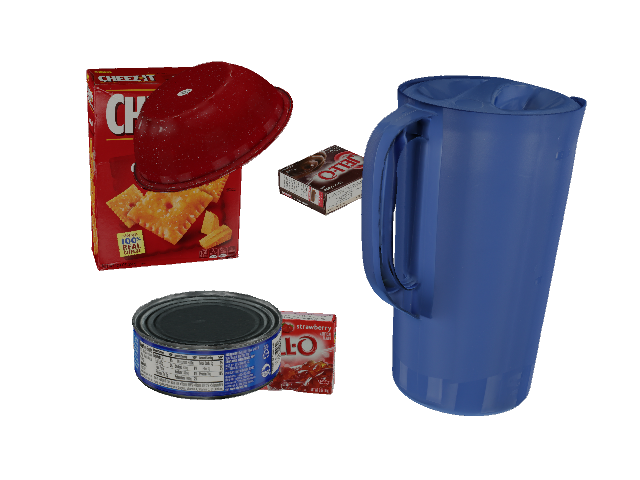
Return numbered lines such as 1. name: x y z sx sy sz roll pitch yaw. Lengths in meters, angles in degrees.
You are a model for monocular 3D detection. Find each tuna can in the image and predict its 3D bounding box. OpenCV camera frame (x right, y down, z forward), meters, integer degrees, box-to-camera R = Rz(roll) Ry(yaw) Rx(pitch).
1. tuna can: -0.065 0.059 0.613 0.086 0.034 0.086 1 17 -1

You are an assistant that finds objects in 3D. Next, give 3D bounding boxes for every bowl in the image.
1. bowl: -0.109 -0.113 0.961 0.162 0.055 0.162 -20 33 13

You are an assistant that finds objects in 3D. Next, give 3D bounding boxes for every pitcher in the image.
1. pitcher: 0.106 0.004 0.790 0.149 0.243 0.145 6 19 6

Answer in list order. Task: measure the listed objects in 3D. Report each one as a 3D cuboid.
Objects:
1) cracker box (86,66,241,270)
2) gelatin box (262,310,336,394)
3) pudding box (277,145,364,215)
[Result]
1. cracker box: -0.171 -0.079 1.180 0.164 0.214 0.072 -4 25 -18
2. gelatin box: -0.030 0.106 1.018 0.089 0.073 0.030 3 13 5
3. pudding box: 0.014 -0.081 1.407 0.090 0.039 0.113 26 42 37
